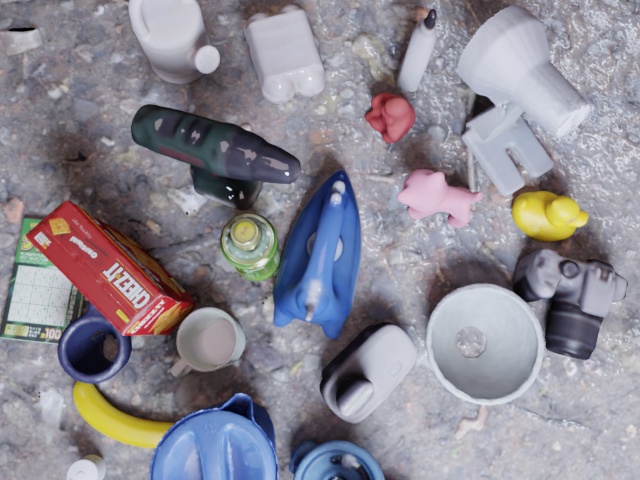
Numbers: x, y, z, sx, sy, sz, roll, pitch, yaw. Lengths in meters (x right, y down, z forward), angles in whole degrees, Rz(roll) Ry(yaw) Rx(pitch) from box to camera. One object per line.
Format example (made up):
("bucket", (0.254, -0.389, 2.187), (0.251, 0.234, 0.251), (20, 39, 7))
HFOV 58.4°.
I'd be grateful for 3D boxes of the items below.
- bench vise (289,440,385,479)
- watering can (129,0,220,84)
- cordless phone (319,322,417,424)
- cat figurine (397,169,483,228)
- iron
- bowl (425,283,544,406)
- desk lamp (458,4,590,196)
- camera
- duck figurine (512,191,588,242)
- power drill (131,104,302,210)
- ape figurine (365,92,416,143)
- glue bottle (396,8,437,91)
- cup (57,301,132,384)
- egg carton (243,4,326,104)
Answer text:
("bench vise", (0.060, 0.325, 0.709), (0.207, 0.219, 0.121), (15, 80, 0))
("watering can", (-0.210, -0.308, 0.820), (0.173, 0.194, 0.101), (25, 80, 2))
("cordless phone", (0.070, 0.176, 0.753), (0.094, 0.185, 0.148), (42, 81, 5))
("cat figurine", (0.173, -0.067, 0.834), (0.128, 0.117, 0.067), (8, 80, -1))
("iron", (0.007, 0.003, 0.803), (0.118, 0.141, 0.258), (12, 80, 0))
("bowl", (0.227, 0.148, 0.821), (0.167, 0.074, 0.167), (0, 80, -2))
("desk lamp", (0.281, -0.194, 0.813), (0.118, 0.213, 0.203), (-32, 83, -7))
("camera", (0.358, 0.095, 0.823), (0.143, 0.101, 0.137), (17, 80, 1))
("duck figurine", (0.346, -0.042, 0.854), (0.104, 0.086, 0.077), (21, 80, 1))
("power drill", (-0.132, -0.107, 0.781), (0.229, 0.208, 0.076), (20, 80, 1))
("ape figurine", (0.111, -0.191, 0.866), (0.076, 0.092, 0.078), (-1, 80, -3))
("glue bottle", (0.148, -0.288, 0.844), (0.037, 0.173, 0.078), (13, 80, 0))
("cup", (-0.298, 0.135, 0.789), (0.091, 0.095, 0.118), (-3, 80, -3))
("egg carton", (-0.053, -0.287, 0.887), (0.107, 0.069, 0.150), (-17, 81, -5))
